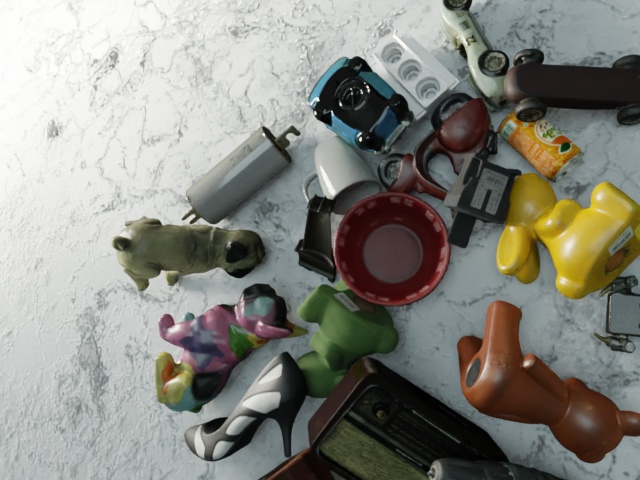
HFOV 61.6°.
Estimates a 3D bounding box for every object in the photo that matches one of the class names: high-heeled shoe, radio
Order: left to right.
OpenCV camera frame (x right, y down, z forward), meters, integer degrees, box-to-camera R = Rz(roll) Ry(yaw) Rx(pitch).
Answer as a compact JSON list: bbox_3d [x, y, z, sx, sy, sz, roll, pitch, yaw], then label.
[{"bbox_3d":[-0.123,0.238,0.784,0.249,0.086,0.145,-10,84,33],"label":"high-heeled shoe"},{"bbox_3d":[0.110,0.256,0.667,0.229,0.073,0.131,34,92,-8],"label":"radio"}]

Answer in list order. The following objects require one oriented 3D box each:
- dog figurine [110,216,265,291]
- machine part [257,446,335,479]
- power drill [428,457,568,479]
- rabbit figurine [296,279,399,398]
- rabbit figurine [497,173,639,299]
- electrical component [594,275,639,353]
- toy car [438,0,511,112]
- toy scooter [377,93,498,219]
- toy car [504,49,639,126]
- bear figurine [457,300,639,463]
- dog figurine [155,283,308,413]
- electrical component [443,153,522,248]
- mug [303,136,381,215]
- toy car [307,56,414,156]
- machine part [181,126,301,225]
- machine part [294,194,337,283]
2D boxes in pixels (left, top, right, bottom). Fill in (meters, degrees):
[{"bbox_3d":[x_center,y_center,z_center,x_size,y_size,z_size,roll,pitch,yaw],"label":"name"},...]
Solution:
[{"bbox_3d":[-0.201,0.011,0.836,0.191,0.172,0.121,-7,89,27],"label":"dog figurine"},{"bbox_3d":[-0.080,0.363,0.686,0.087,0.201,0.201,56,146,13],"label":"machine part"},{"bbox_3d":[0.208,0.355,0.620,0.232,0.086,0.207,11,91,-14],"label":"power drill"},{"bbox_3d":[0.032,0.160,0.764,0.159,0.121,0.170,38,113,16],"label":"rabbit figurine"},{"bbox_3d":[0.301,-0.012,0.687,0.162,0.121,0.173,-54,49,17],"label":"rabbit figurine"},{"bbox_3d":[0.381,0.095,0.658,0.078,0.045,0.102,11,84,24],"label":"electrical component"},{"bbox_3d":[0.220,-0.279,0.774,0.056,0.073,0.202,-27,72,14],"label":"toy car"},{"bbox_3d":[0.183,-0.109,0.758,0.184,0.075,0.135,-43,70,12],"label":"toy scooter"},{"bbox_3d":[0.341,-0.197,0.705,0.202,0.053,0.089,2,74,-3],"label":"toy car"},{"bbox_3d":[0.278,0.179,0.659,0.196,0.120,0.132,19,43,-2],"label":"bear figurine"},{"bbox_3d":[-0.132,0.164,0.813,0.219,0.108,0.191,-5,78,18],"label":"dog figurine"},{"bbox_3d":[0.204,-0.048,0.704,0.075,0.048,0.119,23,90,-11],"label":"electrical component"},{"bbox_3d":[0.024,-0.097,0.818,0.109,0.080,0.107,-30,60,14],"label":"mug"},{"bbox_3d":[0.070,-0.190,0.799,0.162,0.103,0.109,41,100,22],"label":"toy car"},{"bbox_3d":[-0.132,-0.104,0.875,0.243,0.079,0.079,-37,70,12],"label":"machine part"},{"bbox_3d":[-0.002,-0.002,0.794,0.084,0.039,0.138,31,135,28],"label":"machine part"}]
